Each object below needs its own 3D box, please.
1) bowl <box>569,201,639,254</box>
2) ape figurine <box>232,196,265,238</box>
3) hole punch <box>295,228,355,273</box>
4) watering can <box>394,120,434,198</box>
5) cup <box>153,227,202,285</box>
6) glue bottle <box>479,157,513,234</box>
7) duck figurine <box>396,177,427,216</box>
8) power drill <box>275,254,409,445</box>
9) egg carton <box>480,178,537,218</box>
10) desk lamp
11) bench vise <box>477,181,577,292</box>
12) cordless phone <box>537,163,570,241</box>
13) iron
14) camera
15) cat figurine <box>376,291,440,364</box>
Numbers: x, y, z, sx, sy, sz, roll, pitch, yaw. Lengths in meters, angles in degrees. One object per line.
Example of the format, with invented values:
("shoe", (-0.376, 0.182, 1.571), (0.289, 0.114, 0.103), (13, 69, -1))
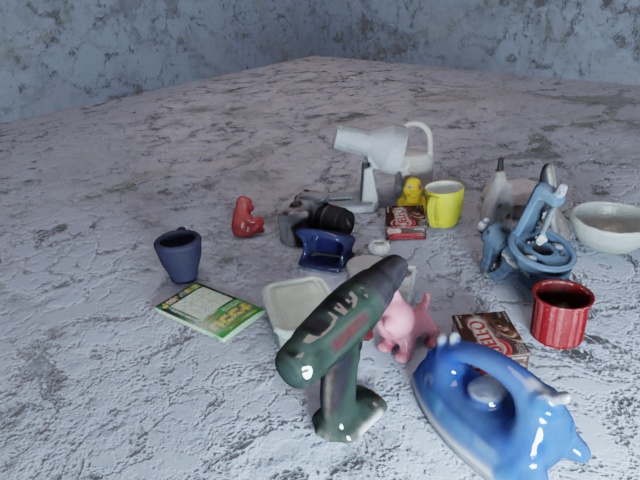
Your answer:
("bowl", (0.596, -0.017, 1.176), (0.167, 0.075, 0.167), (-2, 26, 1))
("ape figurine", (-0.170, -0.057, 1.311), (0.076, 0.092, 0.077), (-19, 31, -29))
("hole punch", (0.011, 0.004, 1.172), (0.108, 0.091, 0.101), (9, 29, 23))
("watering can", (0.239, -0.204, 1.454), (0.101, 0.194, 0.173), (0, 26, 6))
("cup", (-0.275, 0.032, 1.138), (0.092, 0.095, 0.117), (-6, 26, -6))
("glue bottle", (0.388, -0.096, 1.246), (0.078, 0.173, 0.037), (-17, 30, -26))
("duck figurine", (0.225, -0.112, 1.391), (0.077, 0.086, 0.104), (-4, 26, -2))
("power drill", (0.040, 0.148, 0.746), (0.075, 0.209, 0.230), (19, 34, 37))
("egg carton", (0.462, -0.098, 1.359), (0.150, 0.069, 0.107), (-8, 27, -10))
("desk lamp", (0.109, -0.179, 1.394), (0.203, 0.214, 0.118), (-3, 26, -1))
("bench vise", (0.361, -0.010, 1.021), (0.206, 0.220, 0.122), (18, 33, 36))
("cordless phone", (0.478, -0.079, 1.189), (0.094, 0.185, 0.148), (8, 28, 22))
("iron", (0.205, 0.189, 0.723), (0.119, 0.141, 0.257), (-19, 31, -30))
("camera", (-0.003, -0.050, 1.272), (0.136, 0.101, 0.143), (14, 31, 31))
("cat figurine", (0.131, 0.123, 0.889), (0.128, 0.118, 0.067), (-22, 32, -34))
